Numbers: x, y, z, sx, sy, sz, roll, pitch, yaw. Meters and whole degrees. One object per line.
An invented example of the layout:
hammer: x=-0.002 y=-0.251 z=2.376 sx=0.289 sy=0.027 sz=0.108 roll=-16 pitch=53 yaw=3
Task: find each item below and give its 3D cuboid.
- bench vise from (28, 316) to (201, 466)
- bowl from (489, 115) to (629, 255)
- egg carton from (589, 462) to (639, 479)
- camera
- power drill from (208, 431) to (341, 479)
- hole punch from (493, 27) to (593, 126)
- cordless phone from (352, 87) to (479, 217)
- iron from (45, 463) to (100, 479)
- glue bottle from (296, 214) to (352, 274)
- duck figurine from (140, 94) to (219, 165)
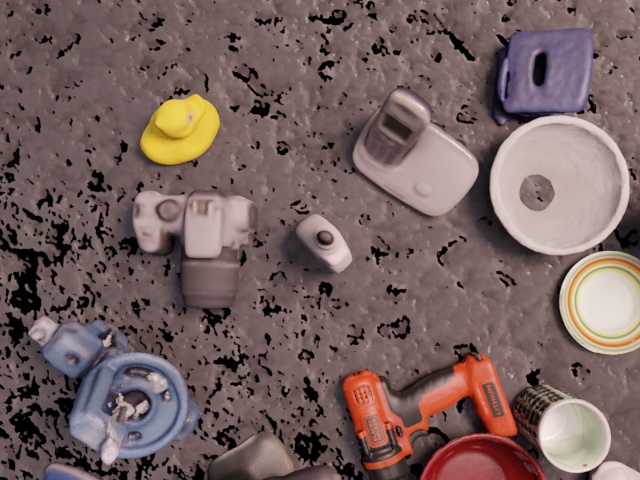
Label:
bench vise: x=-0.240 y=0.169 z=0.613 sx=0.207 sy=0.219 sz=0.121 roll=20 pitch=87 yaw=0
bowl: x=0.282 y=-0.064 z=0.707 sx=0.167 sy=0.074 sz=0.167 roll=0 pitch=87 yaw=-1
egg carton: x=0.384 y=0.340 z=0.691 sx=0.150 sy=0.069 sz=0.107 roll=26 pitch=87 yaw=0
camera: x=-0.149 y=0.012 z=0.682 sx=0.143 sy=0.101 sz=0.137 roll=1 pitch=87 yaw=-1
power drill: x=-0.081 y=0.282 z=0.616 sx=0.229 sy=0.208 sz=0.075 roll=-32 pitch=88 yaw=-2
hole punch: x=0.271 y=-0.201 z=0.705 sx=0.101 sy=0.091 sz=0.109 roll=6 pitch=87 yaw=0
cordless phone: x=0.116 y=-0.101 z=0.650 sx=0.147 sy=0.185 sz=0.094 roll=31 pitch=87 yaw=1
iron: x=-0.253 y=0.376 z=0.642 sx=0.118 sy=0.141 sz=0.258 roll=-40 pitch=88 yaw=-2
glue bottle: x=0.006 y=0.002 z=0.649 sx=0.037 sy=0.173 sz=0.078 roll=-43 pitch=88 yaw=-2
duck figurine: x=-0.176 y=-0.139 z=0.697 sx=0.104 sy=0.086 sz=0.077 roll=-35 pitch=88 yaw=-2
